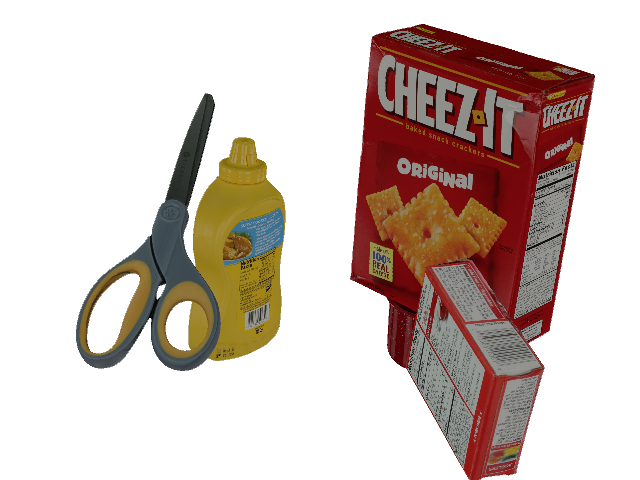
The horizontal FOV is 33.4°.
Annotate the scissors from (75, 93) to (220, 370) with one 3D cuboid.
[{"bbox_3d":[-0.080,-0.002,0.675,0.096,0.201,0.016,23,-23,15],"label":"scissors"}]

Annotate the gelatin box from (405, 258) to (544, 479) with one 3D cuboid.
[{"bbox_3d":[0.077,0.064,0.545,0.030,0.073,0.089,-7,37,-17],"label":"gelatin box"}]

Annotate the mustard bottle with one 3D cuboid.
[{"bbox_3d":[-0.071,0.004,0.934,0.058,0.192,0.096,21,27,35],"label":"mustard bottle"}]

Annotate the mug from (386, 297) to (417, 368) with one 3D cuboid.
[{"bbox_3d":[0.124,0.097,1.175,0.093,0.081,0.117,-24,40,-35],"label":"mug"}]

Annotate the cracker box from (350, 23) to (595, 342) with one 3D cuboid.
[{"bbox_3d":[0.108,-0.041,0.825,0.164,0.214,0.071,26,34,38],"label":"cracker box"}]
